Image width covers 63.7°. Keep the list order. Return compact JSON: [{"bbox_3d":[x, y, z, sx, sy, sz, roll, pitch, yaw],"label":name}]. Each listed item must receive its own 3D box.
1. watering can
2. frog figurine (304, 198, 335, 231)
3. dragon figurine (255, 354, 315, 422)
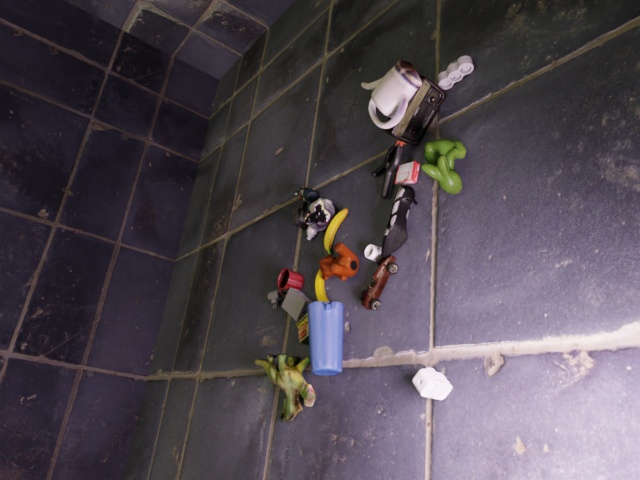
[{"bbox_3d":[0.240,-0.531,1.794,0.221,0.103,0.356,-48,36,28],"label":"watering can"},{"bbox_3d":[0.007,-0.109,2.168,0.160,0.123,0.136,-40,-32,-80],"label":"frog figurine"},{"bbox_3d":[-0.138,0.558,1.952,0.405,0.122,0.246,-24,60,50],"label":"dragon figurine"}]
